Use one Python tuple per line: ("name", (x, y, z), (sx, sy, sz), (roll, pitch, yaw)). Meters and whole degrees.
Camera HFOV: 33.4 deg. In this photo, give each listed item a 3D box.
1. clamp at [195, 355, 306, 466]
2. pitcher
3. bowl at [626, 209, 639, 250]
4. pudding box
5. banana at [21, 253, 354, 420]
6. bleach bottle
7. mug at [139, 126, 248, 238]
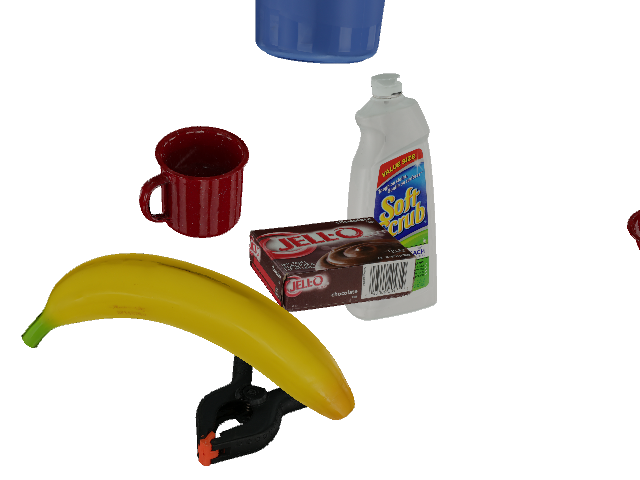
("clamp", (-0.071, 0.151, 1.025), (0.120, 0.039, 0.171), (21, 32, 32))
("pitcher", (0.011, -0.273, 0.884), (0.145, 0.243, 0.149), (7, 19, 9))
("bowl", (0.407, 0.010, 1.132), (0.162, 0.055, 0.162), (-3, 23, 1))
("pudding box", (0.008, 0.017, 0.860), (0.113, 0.039, 0.090), (-5, 25, -20))
("banana", (-0.071, 0.047, 0.609), (0.198, 0.070, 0.037), (13, 24, 8))
("bleach bottle", (0.068, -0.047, 1.117), (0.102, 0.251, 0.068), (-11, 21, -15))
("mug", (-0.129, -0.052, 1.076), (0.117, 0.081, 0.093), (-26, 49, -32))
